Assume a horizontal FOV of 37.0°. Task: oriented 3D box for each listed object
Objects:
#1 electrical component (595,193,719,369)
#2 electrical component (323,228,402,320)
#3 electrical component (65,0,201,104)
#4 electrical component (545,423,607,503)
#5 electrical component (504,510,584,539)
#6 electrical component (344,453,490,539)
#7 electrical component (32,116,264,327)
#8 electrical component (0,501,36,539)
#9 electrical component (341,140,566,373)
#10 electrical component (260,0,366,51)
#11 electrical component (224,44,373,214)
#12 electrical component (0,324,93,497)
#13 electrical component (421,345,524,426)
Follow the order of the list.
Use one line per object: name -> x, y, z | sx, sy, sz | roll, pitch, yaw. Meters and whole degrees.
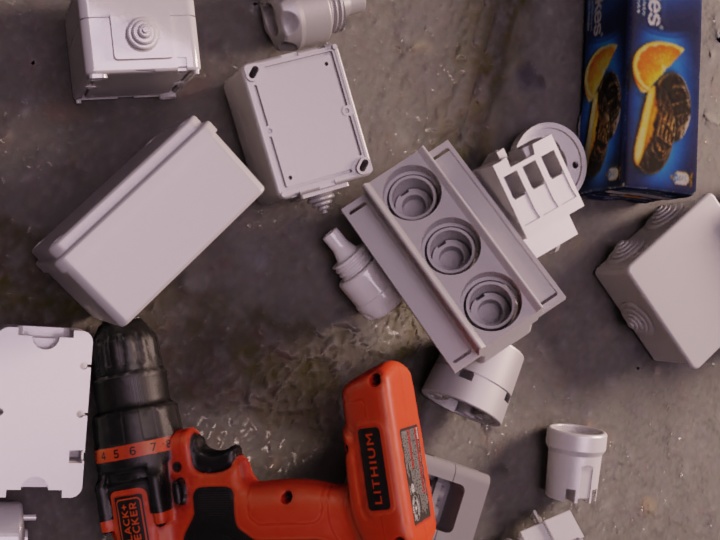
electrical component -> 0.225, 0.008, 0.751 | 0.100, 0.048, 0.099 | -40, 101, -17
electrical component -> 0.000, 0.000, 0.678 | 0.035, 0.035, 0.061 | -42, 100, -16
electrical component -> -0.128, -0.132, 0.602 | 0.062, 0.096, 0.061 | -6, 90, -20
electrical component -> 0.144, 0.130, 0.724 | 0.040, 0.040, 0.046 | 4, 93, -20
electrical component -> 0.120, 0.193, 0.706 | 0.055, 0.048, 0.066 | -19, 61, -13
electrical component -> 0.019, 0.183, 0.649 | 0.062, 0.089, 0.150 | 21, 81, -18
electrical component -> -0.120, -0.026, 0.596 | 0.108, 0.109, 0.056 | -46, 106, -15
electrical component -> -0.220, 0.148, 0.590 | 0.078, 0.040, 0.040 | 4, 87, -19
electrical component -> 0.056, -0.006, 0.655 | 0.079, 0.063, 0.121 | -33, 73, -4
electrical component -> -0.027, -0.162, 0.668 | 0.062, 0.043, 0.043 | -19, 95, -21
electrical component -> -0.038, -0.080, 0.652 | 0.062, 0.061, 0.096 | -18, 95, -20
electrical component -> -0.179, 0.076, 0.598 | 0.050, 0.056, 0.089 | 4, 88, -19
electrical component -> 0.074, 0.068, 0.692 | 0.055, 0.055, 0.047 | 30, 75, -17
